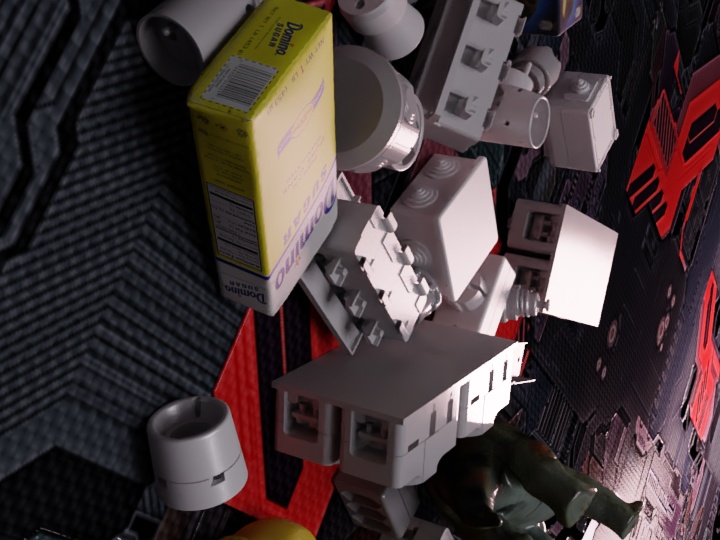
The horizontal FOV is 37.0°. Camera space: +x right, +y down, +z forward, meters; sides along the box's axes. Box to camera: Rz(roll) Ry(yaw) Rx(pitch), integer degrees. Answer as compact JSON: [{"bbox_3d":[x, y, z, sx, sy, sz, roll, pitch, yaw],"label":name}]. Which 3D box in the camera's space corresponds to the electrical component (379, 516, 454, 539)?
[{"bbox_3d":[0.059,0.298,0.977,0.089,0.062,0.150,-60,146,-28],"label":"electrical component"}]

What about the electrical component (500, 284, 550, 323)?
[{"bbox_3d":[0.138,0.029,1.005,0.040,0.078,0.040,5,90,-74],"label":"electrical component"}]

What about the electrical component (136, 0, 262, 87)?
[{"bbox_3d":[-0.080,-0.140,0.589,0.081,0.043,0.043,-52,142,-37],"label":"electrical component"}]

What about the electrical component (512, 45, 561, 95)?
[{"bbox_3d":[0.155,-0.176,0.988,0.062,0.043,0.043,-49,140,-39],"label":"electrical component"}]

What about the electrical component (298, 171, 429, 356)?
[{"bbox_3d":[0.000,0.000,0.762,0.078,0.063,0.121,-63,148,-25],"label":"electrical component"}]

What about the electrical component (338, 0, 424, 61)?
[{"bbox_3d":[0.014,-0.177,0.740,0.055,0.045,0.045,42,64,-57],"label":"electrical component"}]

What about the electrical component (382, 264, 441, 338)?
[{"bbox_3d":[0.031,0.028,0.847,0.062,0.048,0.048,-45,138,-33],"label":"electrical component"}]

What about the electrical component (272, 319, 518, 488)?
[{"bbox_3d":[0.030,0.096,0.807,0.186,0.105,0.060,-23,120,-56],"label":"electrical component"}]

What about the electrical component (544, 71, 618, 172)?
[{"bbox_3d":[0.218,-0.155,1.087,0.061,0.061,0.096,-58,145,-32],"label":"electrical component"}]

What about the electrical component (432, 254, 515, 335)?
[{"bbox_3d":[0.094,0.020,0.950,0.075,0.047,0.083,48,60,-55],"label":"electrical component"}]

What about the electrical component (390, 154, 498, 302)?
[{"bbox_3d":[0.069,-0.037,0.884,0.099,0.048,0.099,-52,141,-38],"label":"electrical component"}]

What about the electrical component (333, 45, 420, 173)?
[{"bbox_3d":[-0.003,-0.103,0.705,0.051,0.080,0.080,8,93,-66],"label":"electrical component"}]

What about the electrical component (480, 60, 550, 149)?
[{"bbox_3d":[0.122,-0.144,0.907,0.079,0.077,0.043,-67,149,-18],"label":"electrical component"}]

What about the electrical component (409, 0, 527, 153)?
[{"bbox_3d":[0.078,-0.157,0.827,0.079,0.063,0.121,151,-40,-74],"label":"electrical component"}]

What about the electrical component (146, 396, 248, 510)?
[{"bbox_3d":[-0.098,0.108,0.642,0.055,0.055,0.047,-39,129,-48],"label":"electrical component"}]

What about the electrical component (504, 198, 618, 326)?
[{"bbox_3d":[0.204,-0.006,1.118,0.186,0.060,0.105,14,88,-61],"label":"electrical component"}]

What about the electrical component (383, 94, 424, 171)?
[{"bbox_3d":[0.012,-0.101,0.762,0.055,0.047,0.055,-30,126,-53],"label":"electrical component"}]

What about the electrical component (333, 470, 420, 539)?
[{"bbox_3d":[0.023,0.166,0.880,0.076,0.047,0.065,-57,145,-33],"label":"electrical component"}]
